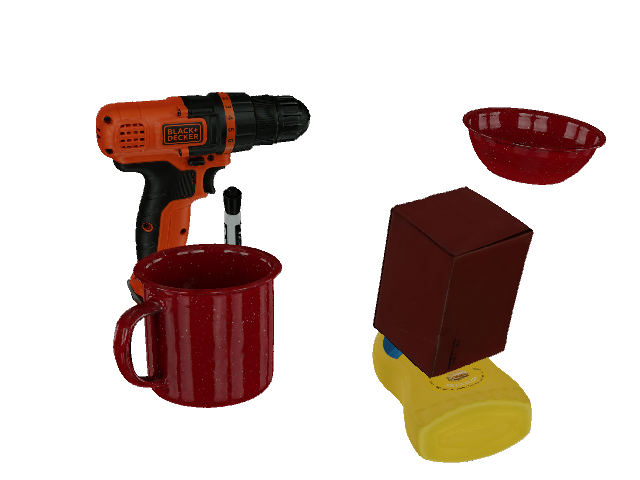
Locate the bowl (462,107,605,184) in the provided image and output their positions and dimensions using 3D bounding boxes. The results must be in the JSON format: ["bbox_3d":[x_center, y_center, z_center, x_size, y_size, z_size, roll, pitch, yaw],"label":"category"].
[{"bbox_3d":[0.238,-0.104,1.214,0.162,0.055,0.162,5,23,-2],"label":"bowl"}]

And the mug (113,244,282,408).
[{"bbox_3d":[-0.079,0.057,0.674,0.093,0.081,0.117,16,23,40],"label":"mug"}]

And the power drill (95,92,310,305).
[{"bbox_3d":[-0.099,-0.035,0.924,0.184,0.188,0.057,-5,20,-18],"label":"power drill"}]

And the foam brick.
[{"bbox_3d":[0.066,0.021,0.544,0.052,0.078,0.051,-15,39,-30],"label":"foam brick"}]

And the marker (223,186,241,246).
[{"bbox_3d":[-0.091,-0.006,1.107,0.020,0.121,0.020,2,41,-2],"label":"marker"}]

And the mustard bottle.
[{"bbox_3d":[0.097,0.105,0.898,0.096,0.058,0.192,-12,30,-10],"label":"mustard bottle"}]
